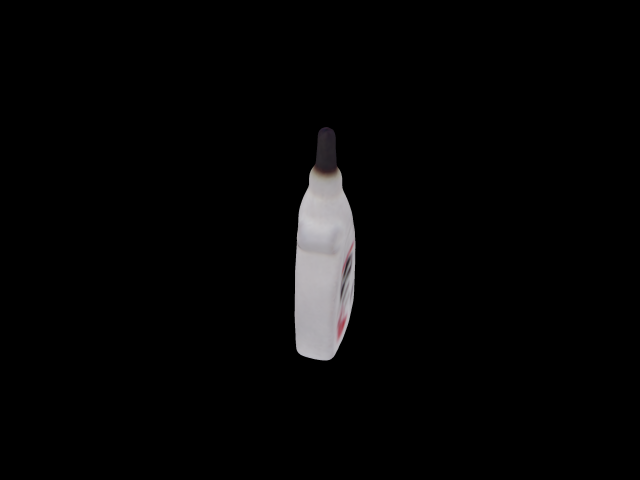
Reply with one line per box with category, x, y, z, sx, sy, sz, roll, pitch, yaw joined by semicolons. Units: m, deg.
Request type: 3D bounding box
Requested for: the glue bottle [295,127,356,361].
glue bottle;0.004;0.001;0.400;0.037;0.173;0.078;7;39;9
